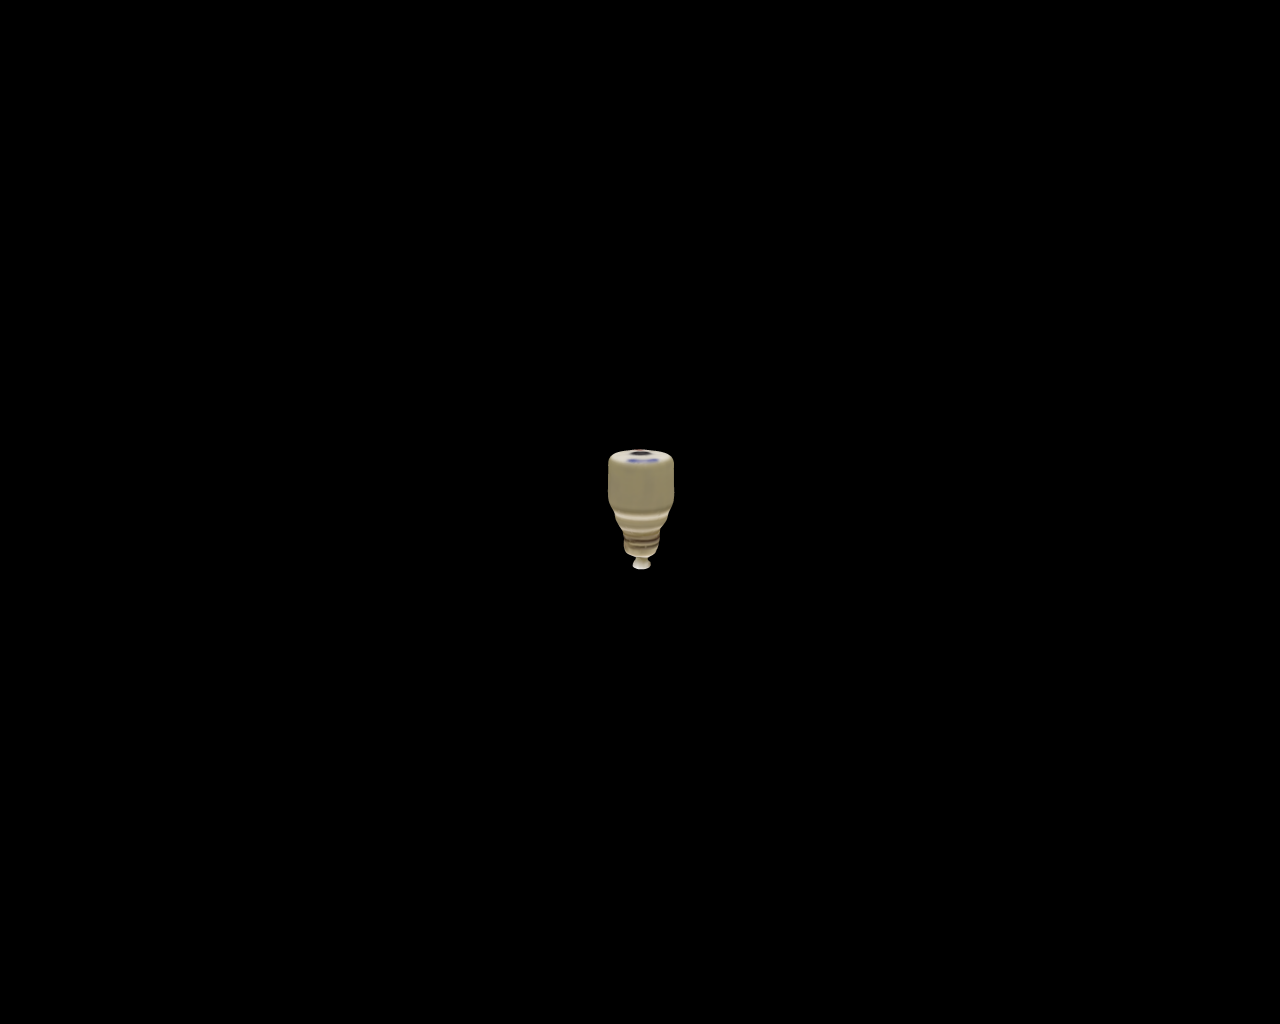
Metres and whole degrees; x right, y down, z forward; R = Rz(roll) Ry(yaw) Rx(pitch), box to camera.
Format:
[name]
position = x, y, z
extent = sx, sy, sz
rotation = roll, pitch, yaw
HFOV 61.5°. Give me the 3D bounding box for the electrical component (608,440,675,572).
[electrical component]
position = 0.001, -0.003, 0.650
extent = 0.040, 0.078, 0.040
rotation = 0, 15, 0
